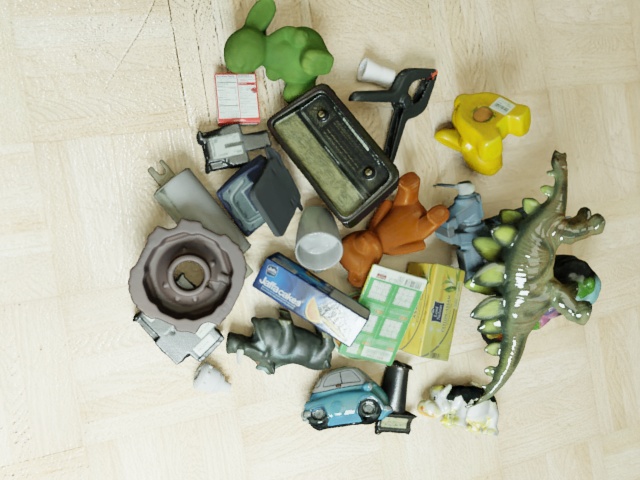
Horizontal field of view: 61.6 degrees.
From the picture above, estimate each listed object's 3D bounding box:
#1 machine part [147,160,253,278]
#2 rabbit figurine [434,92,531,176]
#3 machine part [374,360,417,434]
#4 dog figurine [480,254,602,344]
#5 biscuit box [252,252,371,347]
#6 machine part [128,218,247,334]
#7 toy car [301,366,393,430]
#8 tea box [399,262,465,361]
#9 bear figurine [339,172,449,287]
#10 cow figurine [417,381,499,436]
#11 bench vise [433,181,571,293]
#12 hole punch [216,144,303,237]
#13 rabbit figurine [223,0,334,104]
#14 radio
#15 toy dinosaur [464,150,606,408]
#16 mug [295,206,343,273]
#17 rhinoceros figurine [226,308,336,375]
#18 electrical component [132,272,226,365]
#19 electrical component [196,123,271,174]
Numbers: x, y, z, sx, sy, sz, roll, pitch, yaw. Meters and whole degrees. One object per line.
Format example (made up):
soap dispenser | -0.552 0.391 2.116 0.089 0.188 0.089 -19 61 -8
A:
machine part | -0.195 -0.032 0.901 0.079 0.079 0.243 -41 99 -13
rabbit figurine | 0.299 -0.187 1.018 0.163 0.173 0.122 31 76 32
machine part | 0.143 0.296 1.010 0.084 0.039 0.138 4 89 -8
dog figurine | 0.407 0.136 1.022 0.219 0.192 0.108 -45 107 -28
biscuit box | -0.014 0.100 0.925 0.203 0.059 0.062 32 104 5
machine part | -0.204 0.054 0.838 0.179 0.056 0.179 0 92 -10
toy car | 0.045 0.278 0.956 0.162 0.109 0.103 -6 65 1
tea box | 0.200 0.129 0.996 0.068 0.098 0.169 13 83 -23
bear figurine | 0.113 -0.014 0.967 0.196 0.131 0.120 -27 69 -19
cow figurine | 0.265 0.309 1.024 0.167 0.068 0.098 22 69 -20
bench vise | 0.337 -0.022 1.023 0.241 0.129 0.223 -17 95 -12
hole punch | -0.100 -0.074 0.917 0.142 0.092 0.116 58 42 -33
rabbit figurine | -0.081 -0.327 0.908 0.170 0.121 0.159 -4 73 -30
radio | 0.027 -0.146 0.926 0.131 0.073 0.229 -37 82 0
toy dinosaur | 0.355 0.078 0.927 0.199 0.105 0.470 8 94 6
mug | -0.002 -0.003 0.945 0.081 0.107 0.109 -5 130 2
rhinoceros figurine | -0.067 0.181 0.936 0.190 0.073 0.112 12 99 -16
electrical component | -0.226 0.138 0.898 0.115 0.058 0.134 -43 100 -11
electrical component | -0.149 -0.163 0.932 0.119 0.048 0.074 -19 94 -16
